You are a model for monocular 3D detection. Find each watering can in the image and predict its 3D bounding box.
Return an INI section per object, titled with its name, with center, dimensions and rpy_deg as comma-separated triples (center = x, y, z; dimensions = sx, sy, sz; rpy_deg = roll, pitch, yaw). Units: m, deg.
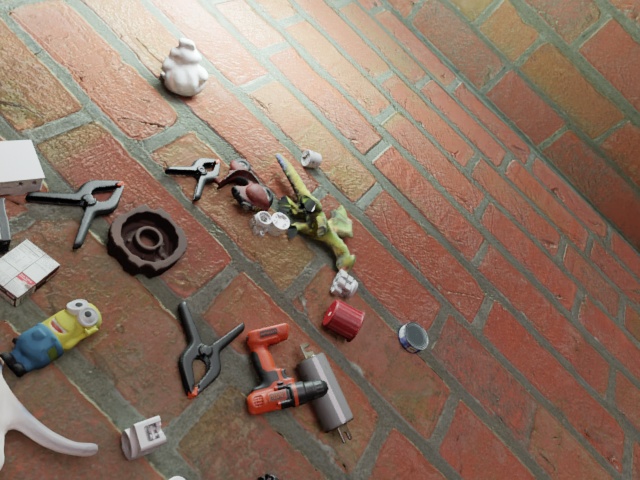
[watering can]
center = -0.557, 0.293, 0.842
dimensions = 0.348, 0.102, 0.229
rpy_deg = 1, 57, -34

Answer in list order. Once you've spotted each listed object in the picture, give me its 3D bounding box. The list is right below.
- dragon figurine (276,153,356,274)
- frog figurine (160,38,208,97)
[dragon figurine]
center = 0.005, -0.079, 1.561
dimensions = 0.241, 0.120, 0.418
rpy_deg = 14, 51, -50
[frog figurine]
center = -0.396, -0.510, 1.532
dimensions = 0.137, 0.156, 0.126
rpy_deg = 20, 50, -23
